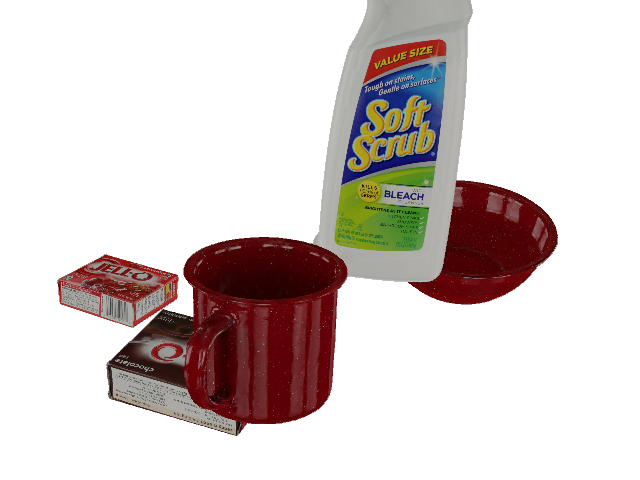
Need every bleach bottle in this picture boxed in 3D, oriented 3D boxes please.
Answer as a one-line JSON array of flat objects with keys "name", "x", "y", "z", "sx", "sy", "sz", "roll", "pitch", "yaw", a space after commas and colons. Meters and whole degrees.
[{"name": "bleach bottle", "x": 0.050, "y": -0.097, "z": 0.750, "sx": 0.102, "sy": 0.251, "sz": 0.068, "roll": 6, "pitch": 24, "yaw": 7}]

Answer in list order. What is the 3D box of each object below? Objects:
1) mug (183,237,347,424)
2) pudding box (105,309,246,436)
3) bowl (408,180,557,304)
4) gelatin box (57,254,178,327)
[{"name": "mug", "x": -0.038, "y": 0.056, "z": 0.608, "sx": 0.093, "sy": 0.081, "sz": 0.117, "roll": 13, "pitch": 25, "yaw": 25}, {"name": "pudding box", "x": -0.095, "y": 0.100, "z": 0.827, "sx": 0.114, "sy": 0.039, "sz": 0.090, "roll": 11, "pitch": 27, "yaw": 17}, {"name": "bowl", "x": 0.124, "y": 0.008, "z": 0.942, "sx": 0.162, "sy": 0.055, "sz": 0.162, "roll": 1, "pitch": 33, "yaw": -1}, {"name": "gelatin box", "x": -0.192, "y": 0.046, "z": 1.013, "sx": 0.089, "sy": 0.030, "sz": 0.073, "roll": 15, "pitch": 25, "yaw": 24}]
